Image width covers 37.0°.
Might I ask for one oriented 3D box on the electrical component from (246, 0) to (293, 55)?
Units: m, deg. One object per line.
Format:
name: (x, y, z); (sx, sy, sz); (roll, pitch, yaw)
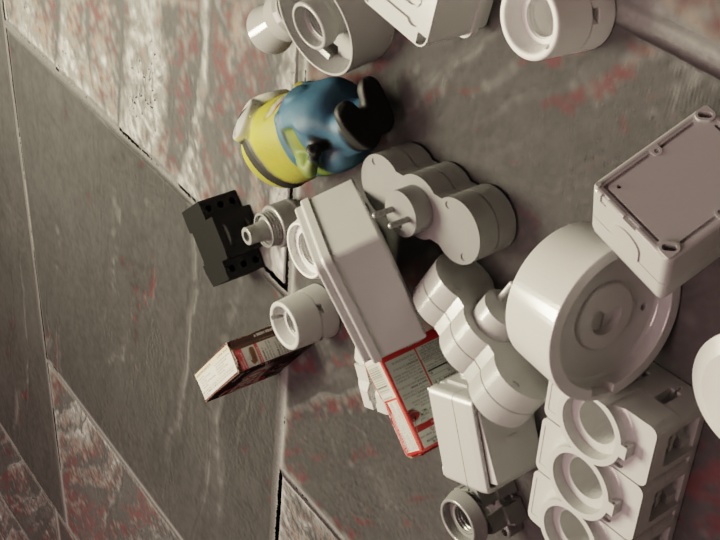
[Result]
electrical component: (-0.065, -0.211, 0.907); (0.055, 0.045, 0.045); (-16, 95, 58)

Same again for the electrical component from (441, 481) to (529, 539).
electrical component: (0.101, 0.197, 0.892); (0.048, 0.055, 0.066); (-22, 90, 59)

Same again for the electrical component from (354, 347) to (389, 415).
electrical component: (0.027, 0.086, 0.936); (0.078, 0.058, 0.057); (10, 119, 55)

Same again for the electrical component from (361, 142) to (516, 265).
electrical component: (0.044, -0.048, 0.812); (0.138, 0.074, 0.052); (35, 136, 42)

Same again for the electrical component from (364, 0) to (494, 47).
electrical component: (0.053, -0.216, 0.713); (0.078, 0.057, 0.113); (47, 143, 31)

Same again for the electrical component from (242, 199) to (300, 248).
electrical component: (-0.082, -0.041, 1.019); (0.043, 0.062, 0.043); (34, 135, 43)

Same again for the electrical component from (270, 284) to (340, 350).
electrical component: (-0.055, 0.047, 1.045); (0.055, 0.047, 0.055); (34, 135, 43)

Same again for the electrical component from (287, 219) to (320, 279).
electrical component: (-0.027, -0.025, 0.950); (0.078, 0.057, 0.058); (9, 116, 55)

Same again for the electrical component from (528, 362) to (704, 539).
electrical component: (0.171, 0.134, 0.741); (0.089, 0.062, 0.150); (37, 137, 41)

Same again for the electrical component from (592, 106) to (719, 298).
electrical component: (0.185, -0.039, 0.600); (0.061, 0.096, 0.061); (52, 172, 26)

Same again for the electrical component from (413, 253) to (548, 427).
electrical component: (0.098, 0.039, 0.793); (0.138, 0.052, 0.073); (60, 135, 28)

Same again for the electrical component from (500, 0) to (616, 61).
electrical component: (0.119, -0.157, 0.657); (0.055, 0.047, 0.055); (34, 135, 43)

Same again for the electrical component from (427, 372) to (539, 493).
electrical component: (0.099, 0.117, 0.840); (0.061, 0.062, 0.096); (12, 118, 54)

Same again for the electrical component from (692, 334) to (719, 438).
electrical component: (0.236, 0.066, 0.612); (0.080, 0.051, 0.080); (34, 135, 43)

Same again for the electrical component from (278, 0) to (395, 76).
electrical component: (-0.017, -0.205, 0.843); (0.099, 0.064, 0.099); (41, 152, 28)

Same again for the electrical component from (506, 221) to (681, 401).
electrical component: (0.142, 0.021, 0.679); (0.060, 0.108, 0.108); (36, 137, 49)

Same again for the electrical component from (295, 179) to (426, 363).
electrical component: (0.000, 0.000, 0.864); (0.108, 0.056, 0.108); (-113, -2, -59)
